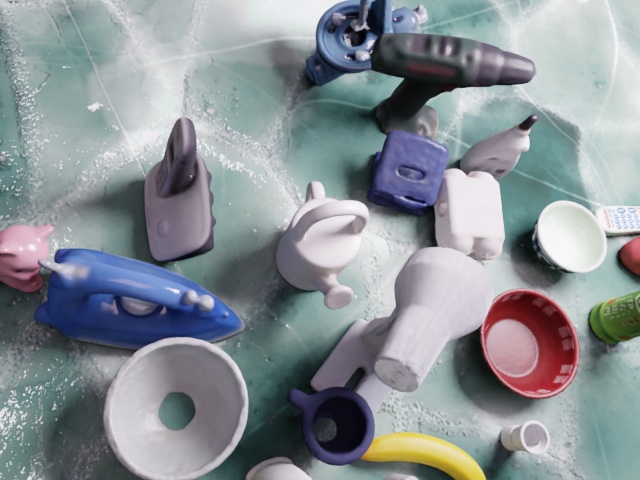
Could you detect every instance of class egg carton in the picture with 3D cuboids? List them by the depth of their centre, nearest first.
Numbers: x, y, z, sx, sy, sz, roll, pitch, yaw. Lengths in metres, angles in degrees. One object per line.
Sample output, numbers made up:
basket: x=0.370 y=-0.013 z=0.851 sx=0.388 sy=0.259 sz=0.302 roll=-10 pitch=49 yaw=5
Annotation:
egg carton: x=0.229 y=-0.040 z=0.897 sx=0.107 sy=0.069 sz=0.150 roll=4 pitch=70 yaw=-13

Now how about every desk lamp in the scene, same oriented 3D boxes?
desk lamp: x=0.106 y=0.127 z=0.727 sx=0.118 sy=0.213 sz=0.203 roll=38 pitch=66 yaw=2

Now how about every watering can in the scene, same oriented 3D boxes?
watering can: x=0.009 y=0.002 z=0.758 sx=0.101 sy=0.194 sz=0.173 roll=-27 pitch=79 yaw=-21

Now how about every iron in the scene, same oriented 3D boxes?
iron: x=-0.213 y=0.070 z=0.706 sx=0.258 sy=0.141 sz=0.118 roll=12 pitch=68 yaw=-10

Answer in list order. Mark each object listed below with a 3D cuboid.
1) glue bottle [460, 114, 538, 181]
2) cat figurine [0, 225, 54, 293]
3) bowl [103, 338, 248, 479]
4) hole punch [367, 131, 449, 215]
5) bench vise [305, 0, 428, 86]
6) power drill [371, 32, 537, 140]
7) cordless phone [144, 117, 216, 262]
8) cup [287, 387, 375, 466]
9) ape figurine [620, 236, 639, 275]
glue bottle: x=0.288 y=-0.146 z=0.893 sx=0.078 sy=0.173 sz=0.037 roll=9 pitch=69 yaw=-11
cat figurine: x=-0.384 y=0.021 z=0.693 sx=0.128 sy=0.117 sz=0.067 roll=-8 pitch=73 yaw=-16
bowl: x=-0.174 y=0.207 z=0.703 sx=0.168 sy=0.074 sz=0.167 roll=5 pitch=70 yaw=-12
hole punch: x=0.137 y=-0.102 z=0.884 sx=0.109 sy=0.091 sz=0.101 roll=15 pitch=68 yaw=-9
bench vise: x=0.081 y=-0.348 z=0.887 sx=0.121 sy=0.219 sz=0.208 roll=43 pitch=67 yaw=4
power drill: x=0.178 y=-0.235 z=0.878 sx=0.230 sy=0.208 sz=0.075 roll=12 pitch=68 yaw=-10
cordless phone: x=-0.180 y=-0.061 z=0.738 sx=0.094 sy=0.185 sz=0.147 roll=-8 pitch=73 yaw=-16
cup: x=0.002 y=0.231 z=0.729 sx=0.118 sy=0.095 sz=0.092 roll=33 pitch=66 yaw=-1
ape figurine: x=0.553 y=0.017 z=0.946 sx=0.076 sy=0.092 sz=0.078 roll=19 pitch=67 yaw=-7
